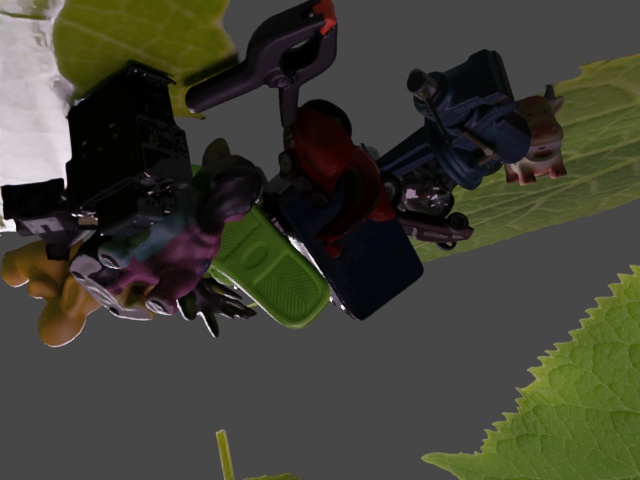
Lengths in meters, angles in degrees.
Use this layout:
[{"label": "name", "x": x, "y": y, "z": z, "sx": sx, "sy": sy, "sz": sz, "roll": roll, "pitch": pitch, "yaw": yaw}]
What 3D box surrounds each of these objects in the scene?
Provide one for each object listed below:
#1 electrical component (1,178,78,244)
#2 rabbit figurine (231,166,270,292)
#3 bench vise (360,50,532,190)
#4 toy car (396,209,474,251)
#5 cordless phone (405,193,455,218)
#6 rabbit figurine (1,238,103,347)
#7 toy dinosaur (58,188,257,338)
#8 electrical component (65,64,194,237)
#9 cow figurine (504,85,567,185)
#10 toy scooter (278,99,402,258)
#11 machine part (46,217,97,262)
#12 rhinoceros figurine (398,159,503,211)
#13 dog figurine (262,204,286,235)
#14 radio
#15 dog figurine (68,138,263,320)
[{"label": "electrical component", "x": -0.352, "y": -0.034, "z": 0.692, "sx": 0.075, "sy": 0.047, "sz": 0.119, "roll": -10, "pitch": 168, "yaw": -13}, {"label": "rabbit figurine", "x": -0.130, "y": -0.002, "z": 0.798, "sx": 0.121, "sy": 0.170, "sz": 0.159, "roll": -10, "pitch": 167, "yaw": -13}, {"label": "bench vise", "x": 0.143, "y": -0.122, "z": 0.675, "sx": 0.223, "sy": 0.129, "sz": 0.241, "roll": 3, "pitch": 156, "yaw": -46}, {"label": "toy car", "x": 0.168, "y": -0.025, "z": 0.951, "sx": 0.202, "sy": 0.053, "sz": 0.089, "roll": 14, "pitch": 151, "yaw": 1}, {"label": "cordless phone", "x": 0.133, "y": -0.083, "z": 0.973, "sx": 0.184, "sy": 0.088, "sz": 0.146, "roll": 12, "pitch": 159, "yaw": -23}, {"label": "rabbit figurine", "x": -0.422, "y": 0.086, "z": 0.891, "sx": 0.162, "sy": 0.173, "sz": 0.121, "roll": -13, "pitch": 165, "yaw": 17}, {"label": "toy dinosaur", "x": -0.223, "y": 0.038, "z": 0.813, "sx": 0.105, "sy": 0.199, "sz": 0.470, "roll": -53, "pitch": 139, "yaw": -6}, {"label": "electrical component", "x": -0.177, "y": -0.073, "z": 0.491, "sx": 0.115, "sy": 0.134, "sz": 0.058, "roll": -22, "pitch": 164, "yaw": 33}, {"label": "cow figurine", "x": 0.310, "y": -0.147, "z": 0.785, "sx": 0.086, "sy": 0.127, "sz": 0.195, "roll": -15, "pitch": -177, "yaw": 12}, {"label": "toy scooter", "x": 0.014, "y": -0.061, "z": 0.614, "sx": 0.183, "sy": 0.135, "sz": 0.075, "roll": 43, "pitch": 153, "yaw": -26}, {"label": "machine part", "x": -0.358, "y": -0.014, "z": 0.794, "sx": 0.139, "sy": 0.039, "sz": 0.084, "roll": -35, "pitch": 167, "yaw": 31}, {"label": "rhinoceros figurine", "x": 0.177, "y": -0.105, "z": 0.806, "sx": 0.190, "sy": 0.112, "sz": 0.073, "roll": -21, "pitch": 171, "yaw": -2}, {"label": "dog figurine", "x": 0.000, "y": -0.006, "z": 0.891, "sx": 0.121, "sy": 0.191, "sz": 0.172, "roll": -50, "pitch": 148, "yaw": -27}, {"label": "radio", "x": 0.033, "y": -0.011, "z": 0.726, "sx": 0.131, "sy": 0.229, "sz": 0.073, "roll": -39, "pitch": -157, "yaw": -12}, {"label": "dog figurine", "x": -0.161, "y": -0.020, "z": 0.621, "sx": 0.192, "sy": 0.108, "sz": 0.219, "roll": -13, "pitch": -147, "yaw": 47}]
